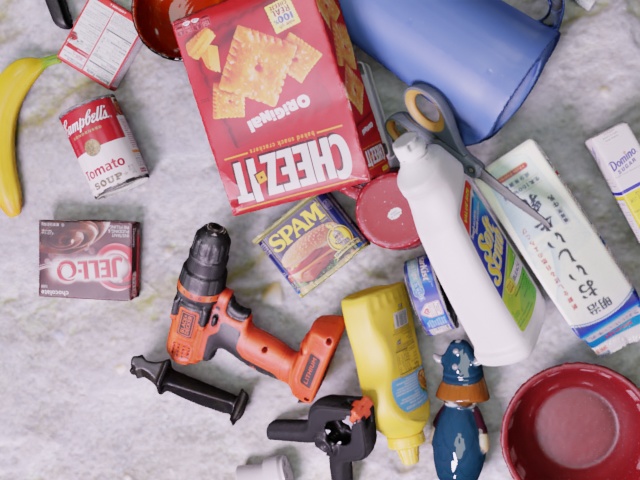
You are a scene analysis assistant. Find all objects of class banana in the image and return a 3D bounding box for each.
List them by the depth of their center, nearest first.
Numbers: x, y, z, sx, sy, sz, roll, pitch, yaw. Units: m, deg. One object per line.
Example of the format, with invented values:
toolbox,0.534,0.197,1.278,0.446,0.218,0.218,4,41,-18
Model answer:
banana,-0.356,-0.128,1.229,0.070,0.037,0.198,17,96,11

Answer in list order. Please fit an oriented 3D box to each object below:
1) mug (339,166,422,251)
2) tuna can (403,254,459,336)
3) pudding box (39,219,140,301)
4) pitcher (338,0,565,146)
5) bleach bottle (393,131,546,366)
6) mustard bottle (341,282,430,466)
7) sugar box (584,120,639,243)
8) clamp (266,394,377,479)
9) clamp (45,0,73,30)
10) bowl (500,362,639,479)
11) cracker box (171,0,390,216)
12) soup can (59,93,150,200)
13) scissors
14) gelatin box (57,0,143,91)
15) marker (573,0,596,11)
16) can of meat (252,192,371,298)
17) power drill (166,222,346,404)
mug,0.072,-0.038,1.135,0.117,0.081,0.093,27,97,7
tuna can,0.117,0.058,1.131,0.034,0.086,0.086,-19,90,12
pudding box,-0.263,0.022,1.220,0.113,0.039,0.090,2,94,10
pitcher,0.120,-0.226,1.096,0.243,0.145,0.149,36,57,9
bleach bottle,0.141,0.004,1.067,0.068,0.102,0.250,-14,122,37
mustard bottle,0.077,0.145,1.138,0.058,0.096,0.191,-12,92,30
sugar box,0.331,-0.035,1.084,0.048,0.093,0.176,-27,89,10
clamp,0.019,0.220,1.143,0.120,0.039,0.172,43,144,-5
clamp,-0.311,-0.365,1.208,0.210,0.036,0.164,42,99,6
bowl,0.272,0.205,1.127,0.162,0.055,0.162,1,93,10
cracker box,-0.041,-0.147,1.082,0.164,0.072,0.214,-14,98,26
soup can,-0.241,-0.103,1.195,0.068,0.068,0.102,-24,90,10
scissors,0.149,-0.090,1.061,0.202,0.016,0.096,30,141,27
gelatin box,-0.243,-0.225,1.207,0.073,0.030,0.089,32,97,5
marker,0.238,-0.282,1.124,0.121,0.020,0.020,35,98,7
can of meat,-0.008,0.002,1.165,0.102,0.057,0.084,-38,89,11
power drill,-0.070,0.084,1.153,0.188,0.057,0.185,23,126,8
